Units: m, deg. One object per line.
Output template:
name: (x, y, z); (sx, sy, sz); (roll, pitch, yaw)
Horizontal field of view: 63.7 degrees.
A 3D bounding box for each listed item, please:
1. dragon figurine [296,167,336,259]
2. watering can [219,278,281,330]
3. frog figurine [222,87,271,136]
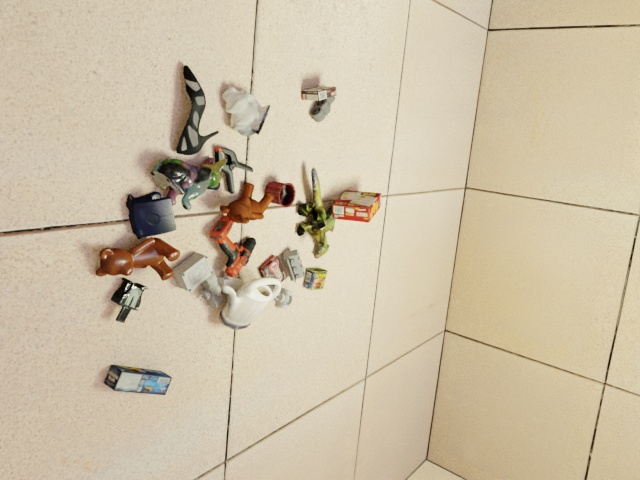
dragon figurine: (0.007, -0.108, 2.150); (0.245, 0.122, 0.406); (-27, 125, -67)
watering can: (-0.270, 0.212, 1.770); (0.222, 0.105, 0.347); (-50, 156, 19)
frog figurine: (-0.258, -0.424, 1.697); (0.158, 0.123, 0.138); (28, 86, -17)
